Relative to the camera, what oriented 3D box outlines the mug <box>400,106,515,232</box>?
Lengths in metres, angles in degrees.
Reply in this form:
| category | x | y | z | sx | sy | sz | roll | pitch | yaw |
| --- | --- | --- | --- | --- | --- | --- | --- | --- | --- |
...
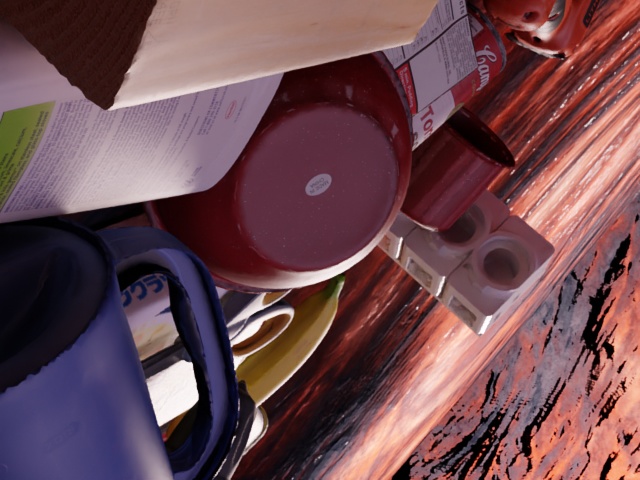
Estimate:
| category | x | y | z | sx | sy | sz | roll | pitch | yaw |
| --- | --- | --- | --- | --- | --- | --- | --- | --- | --- |
| mug | 0.089 | -0.064 | 0.861 | 0.117 | 0.093 | 0.082 | 18 | 121 | -42 |

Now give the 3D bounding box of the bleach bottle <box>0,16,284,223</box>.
| category | x | y | z | sx | sy | sz | roll | pitch | yaw |
| --- | --- | --- | --- | --- | --- | --- | --- | --- | --- |
| bleach bottle | -0.119 | -0.052 | 0.407 | 0.250 | 0.068 | 0.103 | -16 | 143 | -56 |

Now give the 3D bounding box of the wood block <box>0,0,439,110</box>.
| category | x | y | z | sx | sy | sz | roll | pitch | yaw |
| --- | --- | --- | --- | --- | --- | --- | --- | --- | --- |
| wood block | -0.025 | -0.126 | 0.420 | 0.205 | 0.091 | 0.090 | -25 | 153 | -53 |

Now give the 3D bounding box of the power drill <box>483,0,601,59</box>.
| category | x | y | z | sx | sy | sz | roll | pitch | yaw |
| --- | --- | --- | --- | --- | --- | --- | --- | --- | --- |
| power drill | 0.175 | -0.216 | 0.747 | 0.184 | 0.057 | 0.187 | -63 | 163 | 2 |

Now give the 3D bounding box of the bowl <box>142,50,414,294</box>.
| category | x | y | z | sx | sy | sz | roll | pitch | yaw |
| --- | --- | --- | --- | --- | --- | --- | --- | --- | --- |
| bowl | -0.011 | -0.035 | 0.563 | 0.161 | 0.055 | 0.162 | -9 | 115 | -21 |

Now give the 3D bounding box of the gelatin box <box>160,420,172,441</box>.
| category | x | y | z | sx | sy | sz | roll | pitch | yaw |
| --- | --- | --- | --- | --- | --- | --- | --- | --- | --- |
| gelatin box | -0.161 | 0.179 | 0.864 | 0.073 | 0.030 | 0.089 | -55 | 162 | 23 |

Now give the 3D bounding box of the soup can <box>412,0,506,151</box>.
| category | x | y | z | sx | sy | sz | roll | pitch | yaw |
| --- | --- | --- | --- | --- | --- | --- | --- | --- | --- |
| soup can | 0.067 | -0.109 | 0.722 | 0.102 | 0.068 | 0.068 | -42 | 162 | -16 |

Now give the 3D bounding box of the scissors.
| category | x | y | z | sx | sy | sz | roll | pitch | yaw |
| --- | --- | --- | --- | --- | --- | --- | --- | --- | --- |
| scissors | -0.060 | 0.044 | 0.612 | 0.096 | 0.016 | 0.201 | -57 | 161 | 16 |

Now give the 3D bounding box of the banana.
| category | x | y | z | sx | sy | sz | roll | pitch | yaw |
| --- | --- | --- | --- | --- | --- | --- | --- | --- | --- |
| banana | -0.050 | 0.104 | 0.897 | 0.197 | 0.037 | 0.069 | -45 | 148 | -15 |

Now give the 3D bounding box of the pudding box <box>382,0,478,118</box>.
| category | x | y | z | sx | sy | sz | roll | pitch | yaw |
| --- | --- | --- | --- | --- | --- | --- | --- | --- | --- |
| pudding box | 0.041 | -0.118 | 0.628 | 0.113 | 0.039 | 0.090 | -39 | 129 | -31 |

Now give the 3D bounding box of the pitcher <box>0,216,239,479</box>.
| category | x | y | z | sx | sy | sz | roll | pitch | yaw |
| --- | --- | --- | --- | --- | --- | --- | --- | --- | --- |
| pitcher | -0.116 | 0.114 | 0.485 | 0.145 | 0.149 | 0.243 | -73 | 156 | -51 |

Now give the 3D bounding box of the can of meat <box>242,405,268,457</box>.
| category | x | y | z | sx | sy | sz | roll | pitch | yaw |
| --- | --- | --- | --- | --- | --- | --- | --- | --- | --- |
| can of meat | -0.097 | 0.174 | 0.952 | 0.102 | 0.057 | 0.084 | -45 | 167 | -10 |
